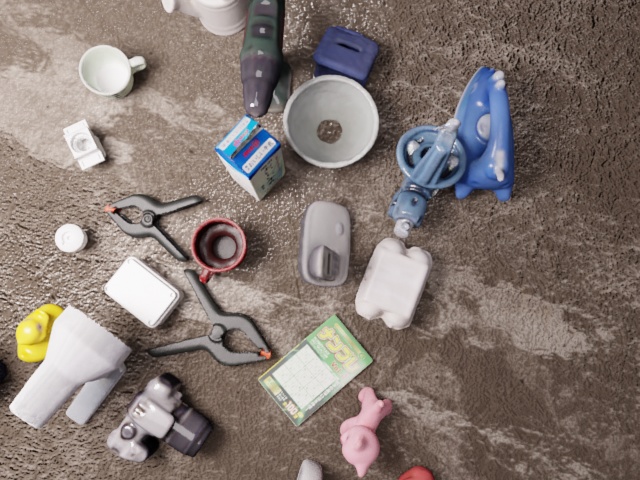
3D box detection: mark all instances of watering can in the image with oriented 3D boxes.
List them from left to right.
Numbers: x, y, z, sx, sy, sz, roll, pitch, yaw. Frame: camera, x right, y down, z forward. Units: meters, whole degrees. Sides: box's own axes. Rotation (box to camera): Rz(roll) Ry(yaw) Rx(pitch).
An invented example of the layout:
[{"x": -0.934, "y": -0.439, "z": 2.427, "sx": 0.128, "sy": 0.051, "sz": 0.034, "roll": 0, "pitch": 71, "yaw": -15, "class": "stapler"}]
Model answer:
[{"x": -0.182, "y": -0.434, "z": 0.980, "sx": 0.101, "sy": 0.194, "sz": 0.173, "roll": 41, "pitch": 85, "yaw": 3, "class": "watering can"}]

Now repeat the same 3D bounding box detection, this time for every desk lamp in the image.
[{"x": -0.384, "y": 0.207, "z": 0.907, "sx": 0.118, "sy": 0.213, "sz": 0.203, "roll": 35, "pitch": 85, "yaw": 2, "class": "desk lamp"}]

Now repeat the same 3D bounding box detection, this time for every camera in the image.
[{"x": -0.260, "y": 0.317, "z": 0.957, "sx": 0.137, "sy": 0.101, "sz": 0.143, "roll": 34, "pitch": 85, "yaw": 2, "class": "camera"}]

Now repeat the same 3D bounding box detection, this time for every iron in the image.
[{"x": 0.297, "y": -0.203, "z": 0.997, "sx": 0.118, "sy": 0.141, "sz": 0.258, "roll": 3, "pitch": 85, "yaw": -1, "class": "iron"}]

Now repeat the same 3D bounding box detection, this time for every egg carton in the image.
[{"x": 0.128, "y": 0.076, "z": 1.004, "sx": 0.107, "sy": 0.069, "sz": 0.150, "roll": 20, "pitch": 85, "yaw": 1, "class": "egg carton"}]

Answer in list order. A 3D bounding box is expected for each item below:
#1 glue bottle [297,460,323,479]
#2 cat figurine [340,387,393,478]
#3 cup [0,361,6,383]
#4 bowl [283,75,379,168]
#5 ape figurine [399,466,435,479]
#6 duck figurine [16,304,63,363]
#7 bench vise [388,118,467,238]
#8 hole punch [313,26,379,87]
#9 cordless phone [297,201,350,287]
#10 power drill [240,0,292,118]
[{"x": -0.021, "y": 0.414, "z": 0.917, "sx": 0.037, "sy": 0.173, "sz": 0.078, "roll": 18, "pitch": 85, "yaw": 1, "class": "glue bottle"}, {"x": 0.077, "y": 0.321, "z": 0.956, "sx": 0.067, "sy": 0.117, "sz": 0.128, "roll": 28, "pitch": 85, "yaw": 2, "class": "cat figurine"}, {"x": -0.573, "y": 0.213, "z": 0.961, "sx": 0.091, "sy": 0.095, "sz": 0.118, "roll": 9, "pitch": 85, "yaw": 0, "class": "cup"}, {"x": 0.020, "y": -0.203, "z": 1.024, "sx": 0.167, "sy": 0.074, "sz": 0.167, "roll": 0, "pitch": 85, "yaw": -1, "class": "bowl"}, {"x": 0.169, "y": 0.427, "z": 0.961, "sx": 0.078, "sy": 0.092, "sz": 0.076, "roll": 32, "pitch": 85, "yaw": 2, "class": "ape figurine"}, {"x": -0.484, "y": 0.160, "z": 0.973, "sx": 0.077, "sy": 0.086, "sz": 0.104, "roll": 28, "pitch": 85, "yaw": 1, "class": "duck figurine"}, {"x": 0.186, "y": -0.106, "z": 0.946, "sx": 0.121, "sy": 0.219, "sz": 0.207, "roll": 4, "pitch": 85, "yaw": -1, "class": "bench vise"}, {"x": 0.045, "y": -0.332, "z": 1.028, "sx": 0.108, "sy": 0.091, "sz": 0.101, "roll": 21, "pitch": 85, "yaw": 1, "class": "hole punch"}, {"x": 0.009, "y": 0.003, "z": 0.949, "sx": 0.094, "sy": 0.185, "sz": 0.148, "roll": 1, "pitch": 85, "yaw": -1, "class": "cordless phone"}, {"x": -0.090, "y": -0.290, "z": 0.962, "sx": 0.075, "sy": 0.208, "sz": 0.230, "roll": 2, "pitch": 85, "yaw": -1, "class": "power drill"}]
